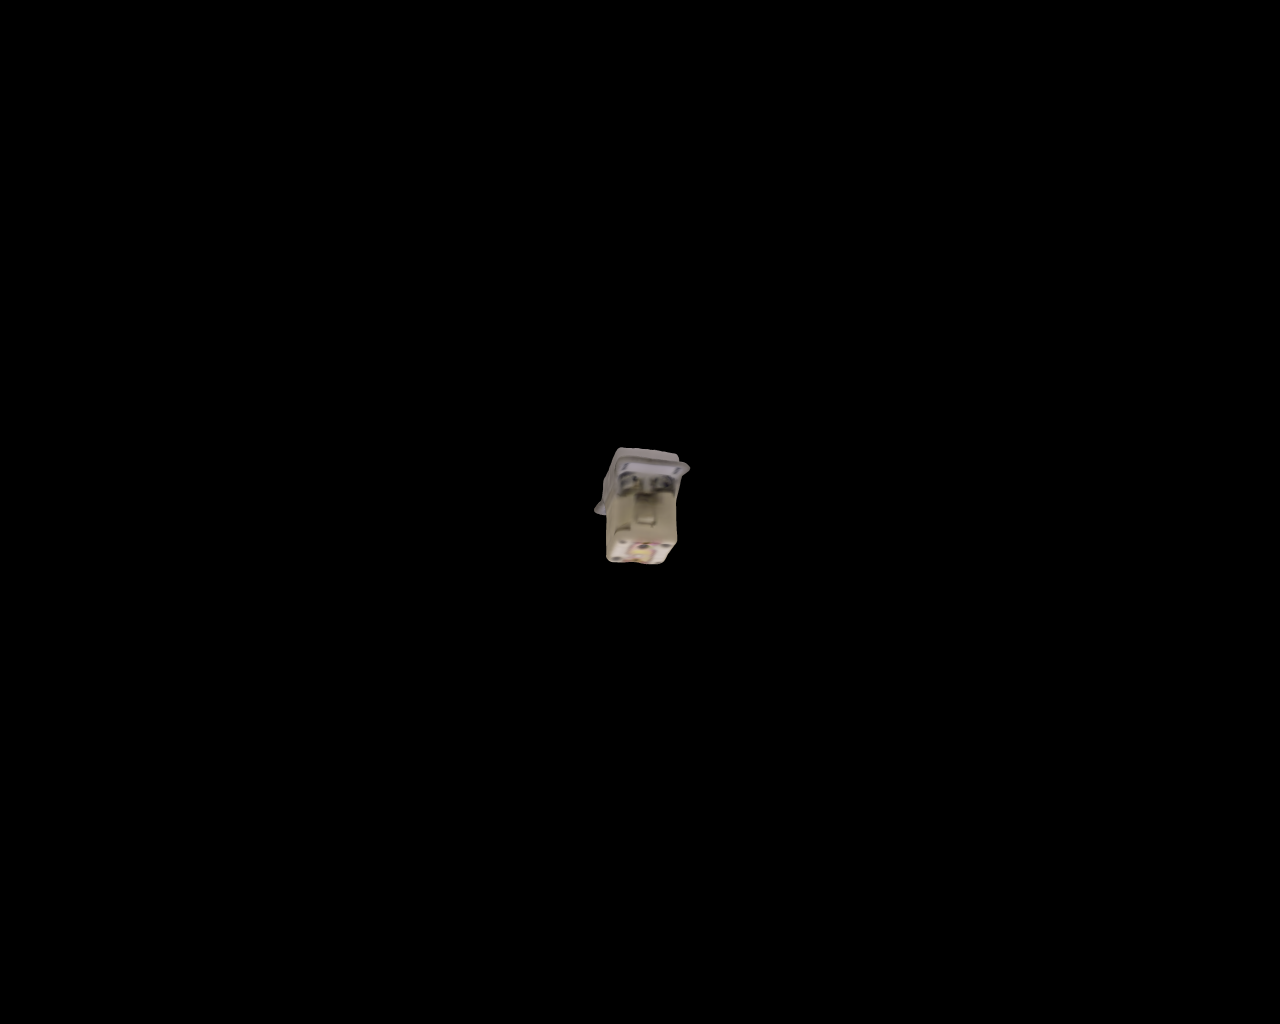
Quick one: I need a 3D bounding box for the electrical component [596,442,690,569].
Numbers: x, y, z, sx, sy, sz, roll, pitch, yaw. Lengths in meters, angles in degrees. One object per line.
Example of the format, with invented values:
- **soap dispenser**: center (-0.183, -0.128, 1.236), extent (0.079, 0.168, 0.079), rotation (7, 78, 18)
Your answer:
- **electrical component**: center (0.001, -0.003, 0.650), extent (0.042, 0.064, 0.081), rotation (5, -24, -10)
